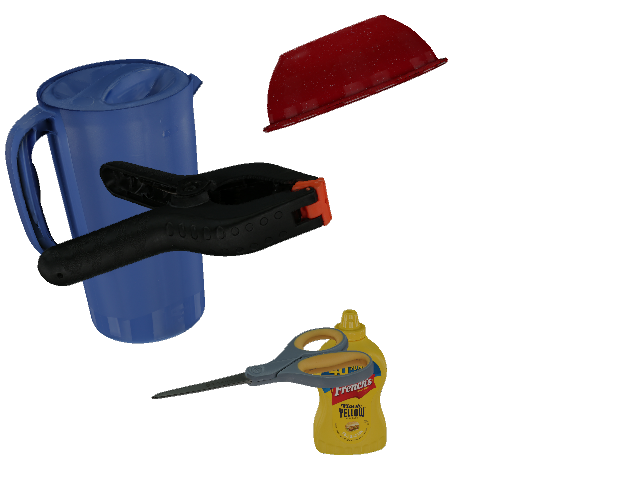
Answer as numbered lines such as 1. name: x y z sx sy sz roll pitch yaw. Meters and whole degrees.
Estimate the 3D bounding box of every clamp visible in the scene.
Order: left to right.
1. clamp: -0.082 -0.012 0.637 0.172 0.039 0.120 -1 40 23

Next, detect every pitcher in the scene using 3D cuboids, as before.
1. pitcher: -0.177 -0.030 0.955 0.149 0.243 0.145 -1 27 5

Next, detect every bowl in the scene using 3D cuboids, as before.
1. bowl: 0.019 -0.142 0.872 0.162 0.055 0.162 -21 8 3

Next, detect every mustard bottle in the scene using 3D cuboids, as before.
1. mustard bottle: 0.039 0.183 1.395 0.096 0.192 0.058 -2 16 -4

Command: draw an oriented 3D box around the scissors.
1. scissors: -0.052 0.114 0.991 0.201 0.016 0.096 -3 26 -3
